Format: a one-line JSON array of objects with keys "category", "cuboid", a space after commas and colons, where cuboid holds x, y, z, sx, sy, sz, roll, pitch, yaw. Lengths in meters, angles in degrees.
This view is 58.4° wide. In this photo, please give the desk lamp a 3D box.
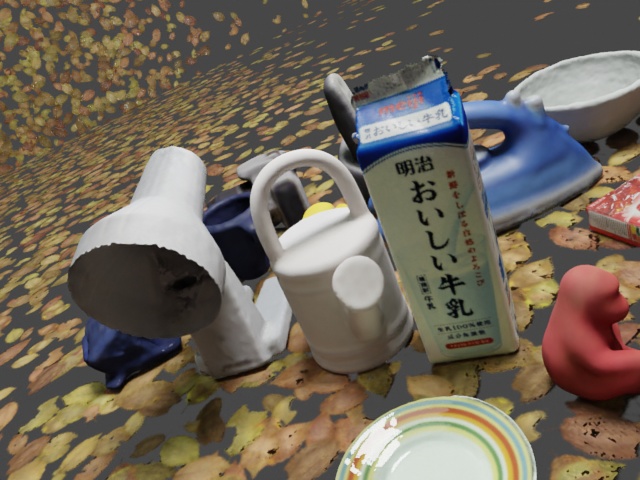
[{"category": "desk lamp", "cuboid": [-0.117, 0.030, 0.541, 0.117, 0.214, 0.203, -16, 28, 14]}]

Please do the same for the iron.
[{"category": "iron", "cuboid": [0.165, -0.090, 0.618, 0.258, 0.142, 0.118, -19, 27, 9]}]

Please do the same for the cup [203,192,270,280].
[{"category": "cup", "cuboid": [-0.088, 0.004, 0.697, 0.092, 0.095, 0.117, -34, 29, -20]}]

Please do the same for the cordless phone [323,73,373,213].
[{"category": "cordless phone", "cuboid": [0.057, -0.139, 0.743, 0.094, 0.185, 0.147, -17, 28, 12]}]

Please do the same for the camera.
[{"category": "camera", "cuboid": [-0.094, -0.068, 0.826, 0.137, 0.101, 0.143, -24, 27, -1]}]

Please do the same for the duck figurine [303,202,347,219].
[{"category": "duck figurine", "cuboid": [0.006, 0.002, 0.637, 0.077, 0.086, 0.105, 10, 42, 47]}]

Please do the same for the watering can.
[{"category": "watering can", "cuboid": [0.011, 0.014, 0.491, 0.101, 0.194, 0.172, -38, 30, -26]}]

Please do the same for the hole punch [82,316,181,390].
[{"category": "hole punch", "cuboid": [-0.222, 0.094, 0.643, 0.101, 0.091, 0.108, -29, 28, -12]}]

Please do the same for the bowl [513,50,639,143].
[{"category": "bowl", "cuboid": [0.326, -0.166, 0.705, 0.167, 0.075, 0.167, -18, 27, 10]}]

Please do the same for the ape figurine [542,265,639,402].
[{"category": "ape figurine", "cuboid": [0.186, 0.058, 0.387, 0.076, 0.092, 0.078, -9, 30, 26]}]
